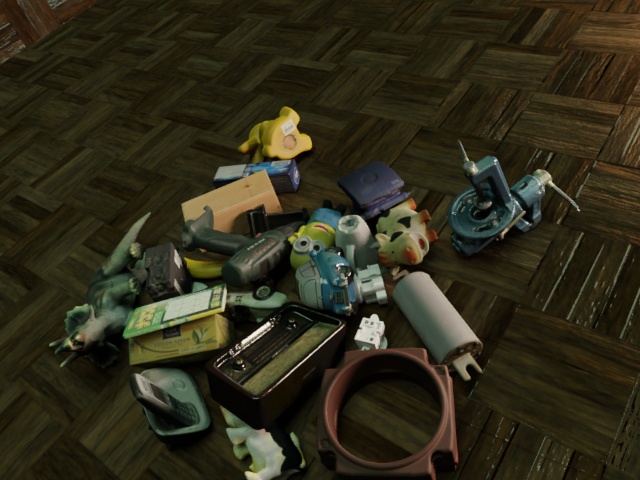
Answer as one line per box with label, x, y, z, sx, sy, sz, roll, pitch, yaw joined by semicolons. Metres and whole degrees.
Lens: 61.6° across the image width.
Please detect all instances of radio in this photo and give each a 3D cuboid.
radio;-0.070;0.196;0.892;0.131;0.073;0.229;19;34;33

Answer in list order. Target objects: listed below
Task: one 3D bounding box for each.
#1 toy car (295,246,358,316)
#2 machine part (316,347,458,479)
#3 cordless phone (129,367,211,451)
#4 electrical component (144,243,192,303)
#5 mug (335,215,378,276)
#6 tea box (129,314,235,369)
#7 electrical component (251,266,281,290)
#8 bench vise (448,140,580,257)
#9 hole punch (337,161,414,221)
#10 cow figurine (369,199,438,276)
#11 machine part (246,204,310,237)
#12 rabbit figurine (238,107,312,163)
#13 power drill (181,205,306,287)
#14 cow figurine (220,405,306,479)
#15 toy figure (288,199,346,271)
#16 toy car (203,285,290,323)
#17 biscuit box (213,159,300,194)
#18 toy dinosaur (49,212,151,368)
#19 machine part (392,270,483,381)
toy car;0.007;0.081;0.969;0.103;0.109;0.162;-10;19;-4
machine part;0.100;0.266;0.810;0.201;0.087;0.201;-5;48;14
cordless phone;-0.269;0.250;0.882;0.089;0.184;0.147;-34;47;-7
electrical component;-0.303;0.074;1.076;0.058;0.114;0.134;-14;44;0
mug;0.063;0.012;1.046;0.081;0.107;0.109;-1;46;20
tea box;-0.250;0.188;0.983;0.170;0.098;0.068;-12;69;6
electrical component;-0.125;0.075;1.098;0.102;0.045;0.078;24;31;32
bench vise;0.318;-0.077;0.965;0.224;0.240;0.129;-31;48;12
hole punch;0.109;-0.104;1.121;0.142;0.092;0.116;-26;16;-11
cow figurine;0.151;-0.006;1.014;0.127;0.085;0.195;-26;19;4
machine part;-0.090;-0.039;1.178;0.139;0.084;0.039;-4;16;0
rabbit figurine;-0.127;-0.249;1.374;0.162;0.121;0.173;-47;38;-12
power drill;-0.160;0.000;1.098;0.207;0.085;0.232;23;39;15
cow figurine;-0.094;0.306;0.849;0.098;0.068;0.167;-26;48;-14
toy figure;0.001;-0.002;1.101;0.082;0.089;0.180;2;40;25
toy car;-0.152;0.129;1.031;0.202;0.073;0.056;-3;46;16
biscuit box;-0.152;-0.147;1.300;0.203;0.062;0.059;-3;47;16
toy dinosaur;-0.433;0.107;1.126;0.192;0.131;0.405;-24;35;7
machine part;0.194;0.134;0.907;0.079;0.079;0.243;-25;44;-5
